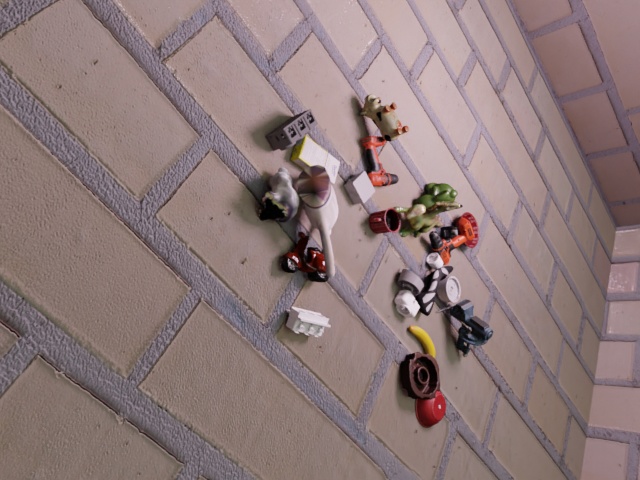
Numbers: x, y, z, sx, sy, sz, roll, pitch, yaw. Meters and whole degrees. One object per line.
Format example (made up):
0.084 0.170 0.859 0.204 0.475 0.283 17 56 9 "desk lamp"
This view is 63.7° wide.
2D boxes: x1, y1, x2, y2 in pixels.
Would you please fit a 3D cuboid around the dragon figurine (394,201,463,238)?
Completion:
0.439 -0.092 1.983 0.411 0.240 0.123 -2 79 -43 "dragon figurine"

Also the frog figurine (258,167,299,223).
-0.107 -0.135 1.541 0.134 0.123 0.163 86 23 -43 "frog figurine"

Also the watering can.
0.005 -0.079 1.571 0.219 0.104 0.356 70 11 -56 "watering can"
